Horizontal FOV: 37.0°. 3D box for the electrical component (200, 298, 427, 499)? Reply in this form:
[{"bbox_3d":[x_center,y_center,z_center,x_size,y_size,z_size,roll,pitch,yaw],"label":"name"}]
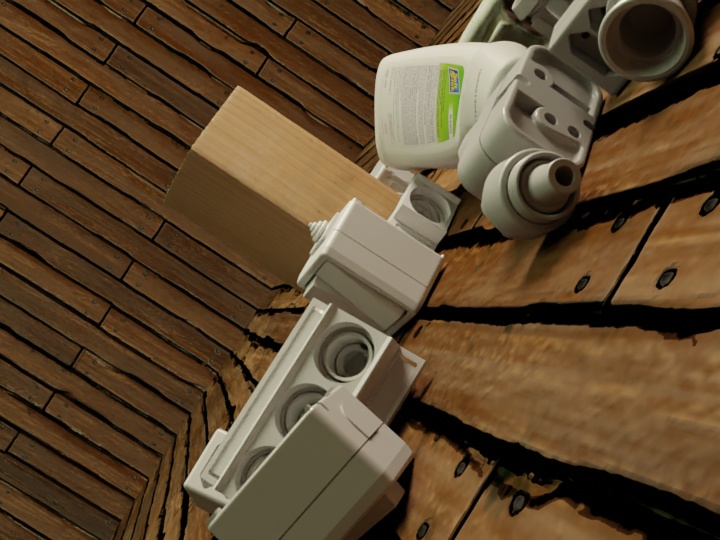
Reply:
[{"bbox_3d":[-0.023,0.089,0.620,0.121,0.079,0.063,-58,-23,-9],"label":"electrical component"}]

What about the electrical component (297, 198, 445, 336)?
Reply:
[{"bbox_3d":[0.000,0.000,0.771,0.061,0.096,0.061,-61,7,-30],"label":"electrical component"}]

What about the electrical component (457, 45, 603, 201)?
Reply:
[{"bbox_3d":[0.095,-0.076,0.615,0.059,0.054,0.095,-51,8,43],"label":"electrical component"}]

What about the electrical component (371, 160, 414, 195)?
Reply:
[{"bbox_3d":[0.031,-0.063,1.011,0.061,0.062,0.096,-55,6,13],"label":"electrical component"}]

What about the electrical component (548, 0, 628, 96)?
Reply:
[{"bbox_3d":[0.148,-0.150,0.612,0.065,0.047,0.076,-53,7,35],"label":"electrical component"}]

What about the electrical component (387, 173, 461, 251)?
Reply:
[{"bbox_3d":[0.044,-0.036,0.870,0.063,0.042,0.081,-53,6,44],"label":"electrical component"}]

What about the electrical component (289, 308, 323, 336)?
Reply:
[{"bbox_3d":[-0.024,0.058,0.853,0.050,0.056,0.089,-59,7,-23],"label":"electrical component"}]

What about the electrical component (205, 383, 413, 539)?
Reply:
[{"bbox_3d":[-0.024,0.113,0.523,0.096,0.061,0.062,-50,-7,11],"label":"electrical component"}]

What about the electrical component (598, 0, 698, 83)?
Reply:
[{"bbox_3d":[0.144,-0.125,0.533,0.045,0.045,0.055,-52,7,39],"label":"electrical component"}]

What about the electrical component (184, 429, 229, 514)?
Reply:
[{"bbox_3d":[-0.074,0.156,0.742,0.047,0.066,0.076,-60,-22,-27],"label":"electrical component"}]

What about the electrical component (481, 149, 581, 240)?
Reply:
[{"bbox_3d":[0.089,-0.040,0.534,0.043,0.043,0.062,-58,7,-15],"label":"electrical component"}]

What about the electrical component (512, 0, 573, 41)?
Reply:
[{"bbox_3d":[0.151,-0.201,0.804,0.058,0.057,0.078,-53,7,34],"label":"electrical component"}]
